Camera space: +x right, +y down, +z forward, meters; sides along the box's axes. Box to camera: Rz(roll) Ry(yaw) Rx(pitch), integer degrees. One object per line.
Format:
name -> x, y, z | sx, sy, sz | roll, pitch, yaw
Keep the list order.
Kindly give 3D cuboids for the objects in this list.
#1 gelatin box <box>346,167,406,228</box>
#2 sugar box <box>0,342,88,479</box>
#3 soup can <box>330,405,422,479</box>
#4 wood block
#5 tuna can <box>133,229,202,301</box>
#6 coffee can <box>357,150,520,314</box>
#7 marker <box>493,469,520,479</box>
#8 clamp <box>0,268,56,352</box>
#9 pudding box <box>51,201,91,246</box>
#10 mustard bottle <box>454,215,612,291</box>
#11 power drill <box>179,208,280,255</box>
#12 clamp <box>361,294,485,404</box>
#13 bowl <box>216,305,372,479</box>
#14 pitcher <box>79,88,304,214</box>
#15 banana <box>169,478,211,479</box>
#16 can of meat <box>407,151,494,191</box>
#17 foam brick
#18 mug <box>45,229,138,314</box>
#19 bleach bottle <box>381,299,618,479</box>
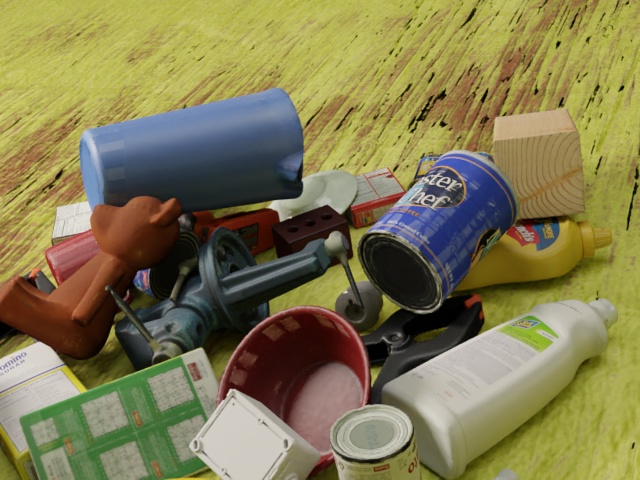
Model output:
gelatin box -> 0.065, -0.054, 1.328 | 0.073, 0.030, 0.089 | -16, 30, -7
sugar box -> -0.276, 0.166, 1.042 | 0.093, 0.048, 0.176 | -24, 29, -24
soup can -> 0.047, 0.189, 0.841 | 0.068, 0.102, 0.068 | -8, 29, 4
wood block -> 0.247, -0.089, 1.214 | 0.091, 0.090, 0.206 | -5, 13, 11
tuna can -> -0.172, 0.026, 1.205 | 0.034, 0.086, 0.086 | 20, 41, 33
coffee can -> 0.119, -0.009, 1.063 | 0.103, 0.103, 0.140 | 18, 50, 39
marker -> 0.117, 0.223, 0.844 | 0.020, 0.020, 0.120 | 19, 41, 41
clamp -> -0.349, 0.090, 1.202 | 0.120, 0.039, 0.171 | -5, 27, -3
pudding box -> -0.284, -0.018, 1.368 | 0.113, 0.039, 0.090 | -12, 31, -1
mustard bottle -> 0.215, 0.008, 1.146 | 0.191, 0.058, 0.096 | -7, 28, 5
power drill -> -0.135, -0.040, 1.318 | 0.184, 0.057, 0.188 | -22, 36, -36
clamp -> 0.067, 0.107, 1.043 | 0.209, 0.036, 0.165 | -30, 36, -24
bowl -> -0.012, 0.142, 0.946 | 0.162, 0.055, 0.162 | -16, 59, 29
pitcher -> -0.149, -0.096, 1.229 | 0.242, 0.145, 0.149 | -12, -9, -20
banana -> -0.135, 0.226, 0.885 | 0.198, 0.037, 0.069 | -7, 17, 23
can of meat -> 0.162, -0.067, 1.294 | 0.102, 0.057, 0.083 | -1, 29, 15
foam brick -> -0.008, 0.002, 1.234 | 0.078, 0.051, 0.053 | -21, 32, -19
mug -> -0.257, 0.041, 1.220 | 0.081, 0.093, 0.117 | -26, 60, -16
bleach bottle -> 0.181, 0.118, 0.966 | 0.250, 0.068, 0.103 | -24, 34, -27
